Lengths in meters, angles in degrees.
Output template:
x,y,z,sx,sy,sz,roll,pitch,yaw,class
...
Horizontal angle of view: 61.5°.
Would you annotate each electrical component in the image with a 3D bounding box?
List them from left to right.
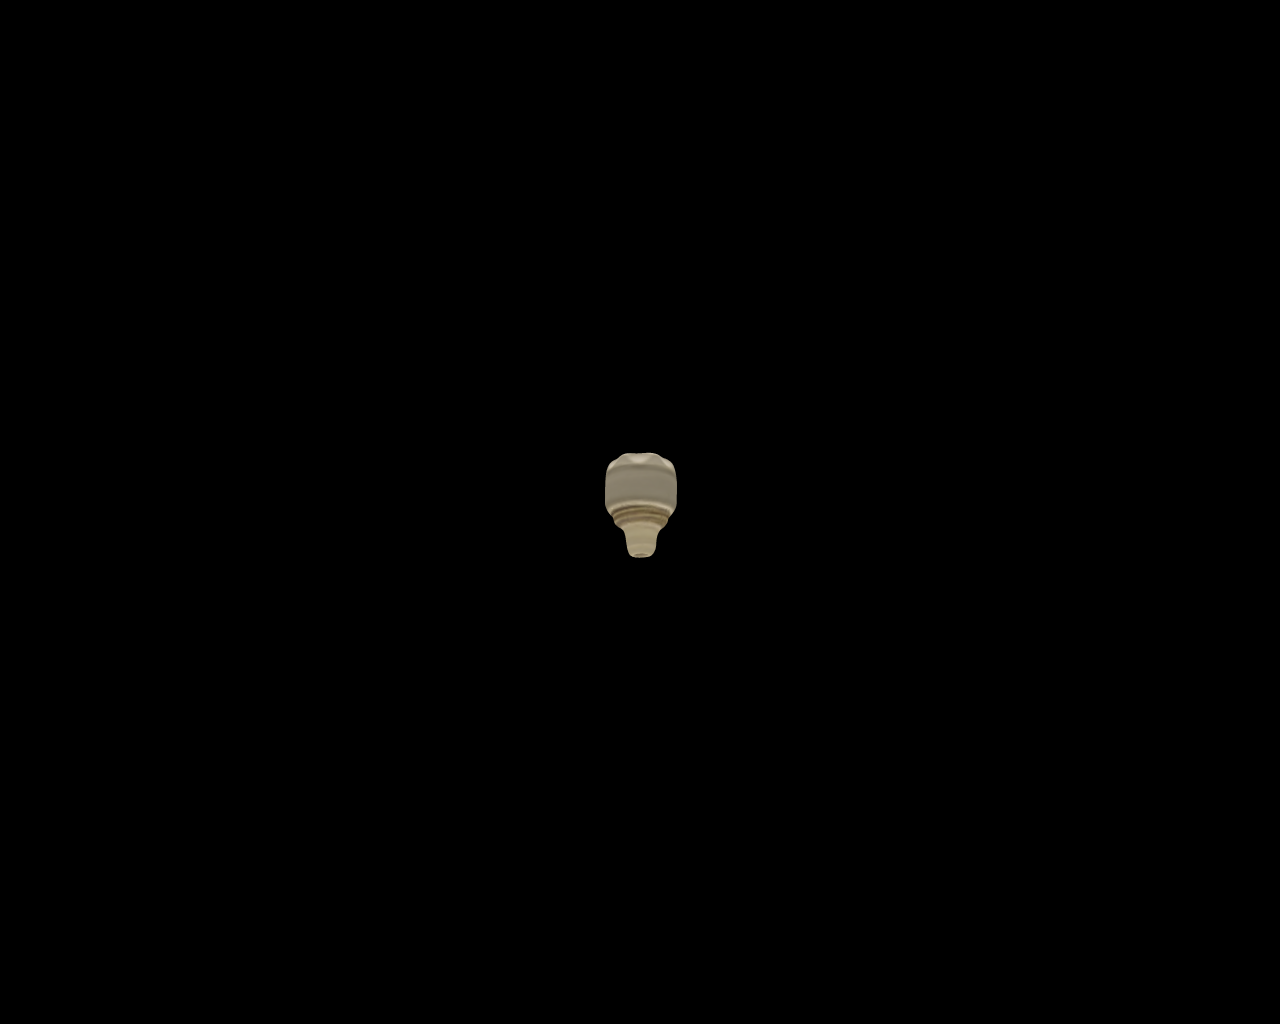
x,y,z,sx,sy,sz,roll,pitch,yaw,class
0.001,-0.003,0.650,0.043,0.062,0.043,0,-16,0,electrical component
